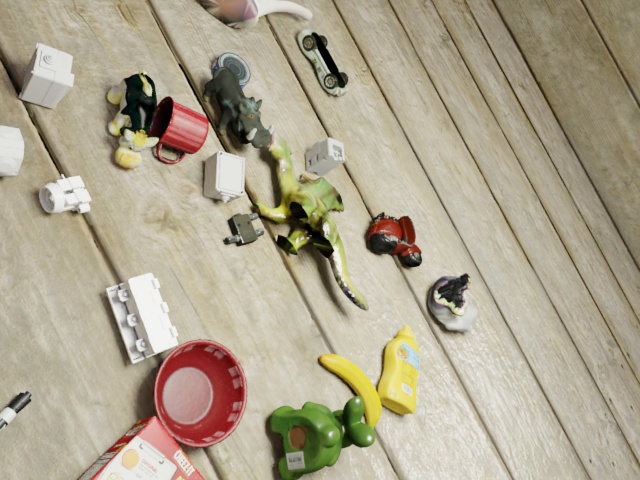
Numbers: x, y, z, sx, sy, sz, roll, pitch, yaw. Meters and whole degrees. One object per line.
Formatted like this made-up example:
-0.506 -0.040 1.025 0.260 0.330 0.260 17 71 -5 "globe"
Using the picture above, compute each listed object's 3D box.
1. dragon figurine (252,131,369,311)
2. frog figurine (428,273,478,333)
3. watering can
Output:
0.003 -0.057 1.130 0.407 0.120 0.248 51 37 -12 "dragon figurine"
0.346 0.173 1.342 0.156 0.122 0.141 67 17 -52 "frog figurine"
-0.163 -0.596 1.243 0.344 0.102 0.229 29 53 -28 "watering can"
